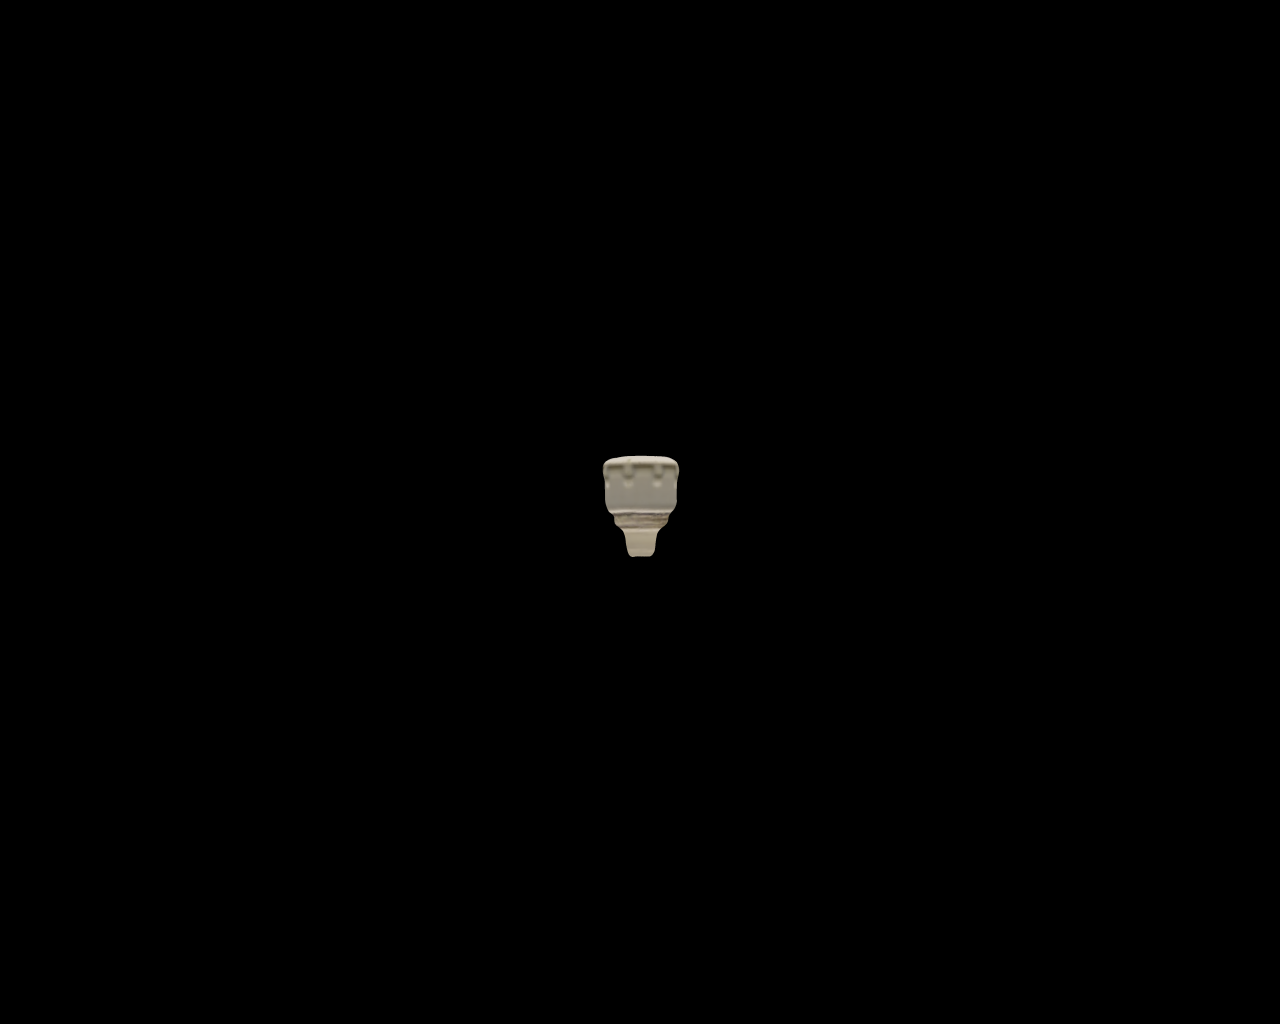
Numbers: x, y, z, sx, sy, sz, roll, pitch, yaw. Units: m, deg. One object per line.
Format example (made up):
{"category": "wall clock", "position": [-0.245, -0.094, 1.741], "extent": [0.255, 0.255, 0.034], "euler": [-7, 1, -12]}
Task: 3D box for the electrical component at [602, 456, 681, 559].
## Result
{"category": "electrical component", "position": [0.001, -0.003, 0.650], "extent": [0.048, 0.062, 0.048], "euler": [0, 0, 0]}
